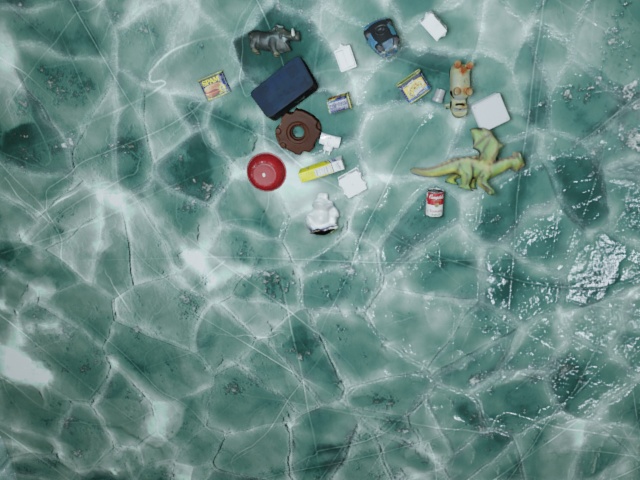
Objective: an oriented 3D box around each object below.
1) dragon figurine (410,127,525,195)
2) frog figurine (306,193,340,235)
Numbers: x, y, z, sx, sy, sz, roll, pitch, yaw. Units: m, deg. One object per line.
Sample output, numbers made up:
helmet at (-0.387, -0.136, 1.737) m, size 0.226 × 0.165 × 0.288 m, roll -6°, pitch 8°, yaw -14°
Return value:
dragon figurine at (0.567, -0.306, 1.930) m, size 0.410 × 0.124 × 0.239 m, roll 14°, pitch 109°, yaw -3°
frog figurine at (0.006, -0.104, 2.056) m, size 0.137 × 0.121 × 0.162 m, roll -16°, pitch 72°, yaw 17°
